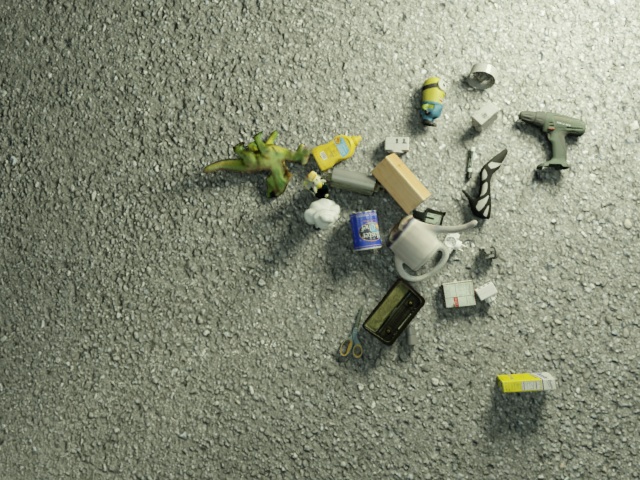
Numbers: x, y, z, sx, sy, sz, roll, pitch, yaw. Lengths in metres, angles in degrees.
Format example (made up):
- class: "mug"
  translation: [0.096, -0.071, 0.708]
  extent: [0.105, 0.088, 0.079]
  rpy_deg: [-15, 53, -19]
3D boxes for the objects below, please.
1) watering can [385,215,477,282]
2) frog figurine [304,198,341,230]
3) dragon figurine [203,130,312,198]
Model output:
- class: "watering can"
  translation: [0.377, -0.004, 1.845]
  extent: [0.225, 0.105, 0.342]
  rpy_deg: [42, 117, 7]
- class: "frog figurine"
  translation: [0.006, -0.096, 1.900]
  extent: [0.137, 0.159, 0.123]
  rpy_deg: [-6, 87, 8]
- class: "dragon figurine"
  translation: [-0.220, -0.273, 1.976]
  extent: [0.409, 0.123, 0.242]
  rpy_deg: [-29, 92, 7]
